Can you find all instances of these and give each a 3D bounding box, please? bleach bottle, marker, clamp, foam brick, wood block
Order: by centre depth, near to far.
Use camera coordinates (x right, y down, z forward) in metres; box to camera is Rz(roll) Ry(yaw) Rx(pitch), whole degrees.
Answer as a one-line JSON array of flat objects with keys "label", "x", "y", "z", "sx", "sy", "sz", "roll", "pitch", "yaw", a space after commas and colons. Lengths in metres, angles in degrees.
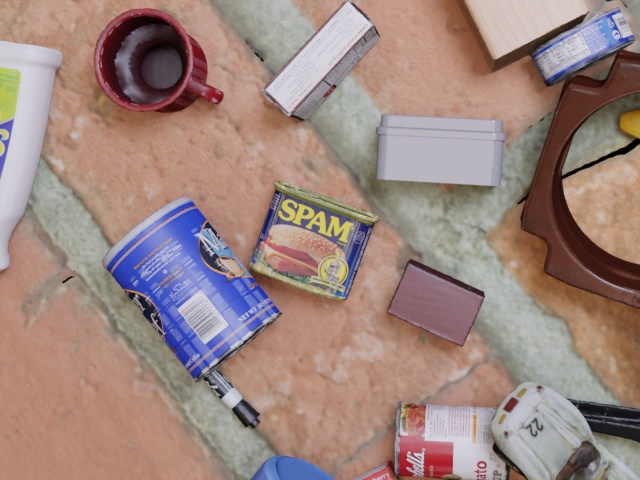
[{"label": "wood block", "x": 0.146, "y": -0.264, "z": 0.940, "sx": 0.090, "sy": 0.090, "sz": 0.206, "roll": -27, "pitch": 88, "yaw": 8}, {"label": "clamp", "x": 0.302, "y": 0.164, "z": 0.941, "sx": 0.210, "sy": 0.036, "sz": 0.165, "roll": 41, "pitch": 131, "yaw": -8}, {"label": "foam brick", "x": 0.106, "y": 0.057, "z": 0.975, "sx": 0.078, "sy": 0.053, "sz": 0.051, "roll": 24, "pitch": 95, "yaw": 6}, {"label": "marker", "x": -0.101, "y": 0.134, "z": 1.025, "sx": 0.020, "sy": 0.020, "sz": 0.121, "roll": -44, "pitch": 85, "yaw": 7}, {"label": "bleach bottle", "x": -0.315, "y": -0.065, "z": 1.029, "sx": 0.102, "sy": 0.068, "sz": 0.251, "roll": 9, "pitch": 95, "yaw": 10}]

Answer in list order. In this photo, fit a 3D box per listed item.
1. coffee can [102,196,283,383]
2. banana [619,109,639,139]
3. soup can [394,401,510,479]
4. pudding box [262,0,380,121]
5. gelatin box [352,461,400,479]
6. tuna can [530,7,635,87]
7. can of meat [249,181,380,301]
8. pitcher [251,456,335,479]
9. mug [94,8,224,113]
[{"label": "coffee can", "x": -0.117, "y": 0.045, "z": 0.982, "sx": 0.103, "sy": 0.102, "sz": 0.140, "roll": -40, "pitch": 86, "yaw": 7}, {"label": "banana", "x": 0.358, "y": -0.063, "z": 0.942, "sx": 0.198, "sy": 0.037, "sz": 0.069, "roll": 44, "pitch": 96, "yaw": 5}, {"label": "soup can", "x": 0.121, "y": 0.183, "z": 0.969, "sx": 0.102, "sy": 0.068, "sz": 0.068, "roll": 2, "pitch": 92, "yaw": 8}, {"label": "pudding box", "x": 0.003, "y": -0.161, "z": 0.964, "sx": 0.039, "sy": 0.090, "sz": 0.113, "roll": 42, "pitch": 97, "yaw": 4}, {"label": "gelatin box", "x": 0.043, "y": 0.261, "z": 1.002, "sx": 0.089, "sy": 0.030, "sz": 0.073, "roll": -28, "pitch": 88, "yaw": 8}, {"label": "tuna can", "x": 0.229, "y": -0.168, "z": 0.933, "sx": 0.086, "sy": 0.086, "sz": 0.034, "roll": -27, "pitch": 89, "yaw": 8}, {"label": "can of meat", "x": -0.007, "y": 0.001, "z": 0.989, "sx": 0.102, "sy": 0.057, "sz": 0.084, "roll": 21, "pitch": 97, "yaw": 8}, {"label": "pitcher", "x": -0.073, "y": 0.311, "z": 0.964, "sx": 0.149, "sy": 0.145, "sz": 0.243, "roll": 34, "pitch": 101, "yaw": -1}, {"label": "mug", "x": -0.141, "y": -0.157, "z": 0.990, "sx": 0.117, "sy": 0.081, "sz": 0.093, "roll": 25, "pitch": 95, "yaw": 7}]
